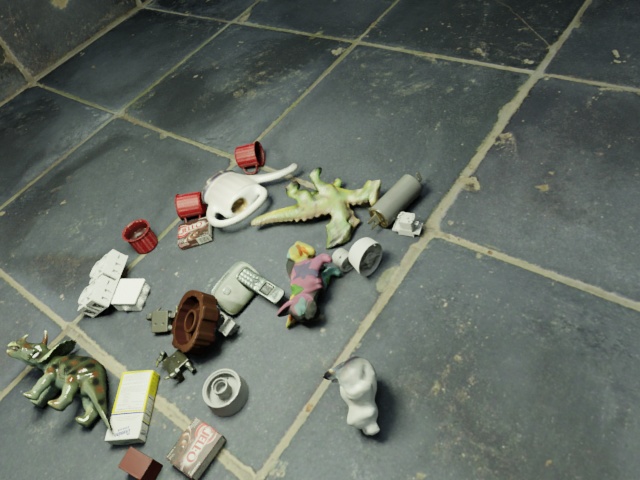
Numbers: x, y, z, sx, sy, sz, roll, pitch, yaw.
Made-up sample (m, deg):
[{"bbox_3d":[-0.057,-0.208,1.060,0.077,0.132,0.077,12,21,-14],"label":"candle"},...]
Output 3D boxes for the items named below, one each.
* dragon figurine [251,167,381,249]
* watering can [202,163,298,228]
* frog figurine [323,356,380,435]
[{"bbox_3d":[0.005,-0.080,1.581,0.410,0.120,0.247,-33,56,0],"label":"dragon figurine"},{"bbox_3d":[-0.252,-0.173,1.729,0.227,0.101,0.352,29,61,35],"label":"watering can"},{"bbox_3d":[0.095,0.348,1.153,0.124,0.134,0.162,-32,64,-17],"label":"frog figurine"}]
